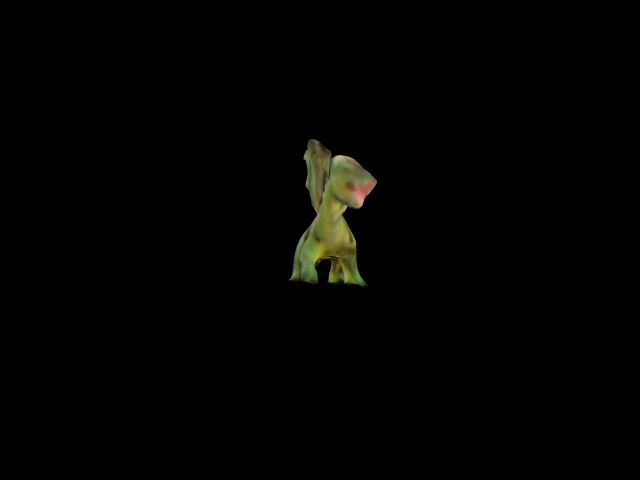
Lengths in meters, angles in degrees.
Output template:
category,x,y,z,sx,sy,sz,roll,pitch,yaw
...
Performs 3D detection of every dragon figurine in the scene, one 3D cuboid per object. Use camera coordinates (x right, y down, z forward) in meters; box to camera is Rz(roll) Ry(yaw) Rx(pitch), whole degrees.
category,x,y,z,sx,sy,sz,roll,pitch,yaw
dragon figurine,0.003,-0.043,0.850,0.122,0.243,0.409,1,-3,-15
